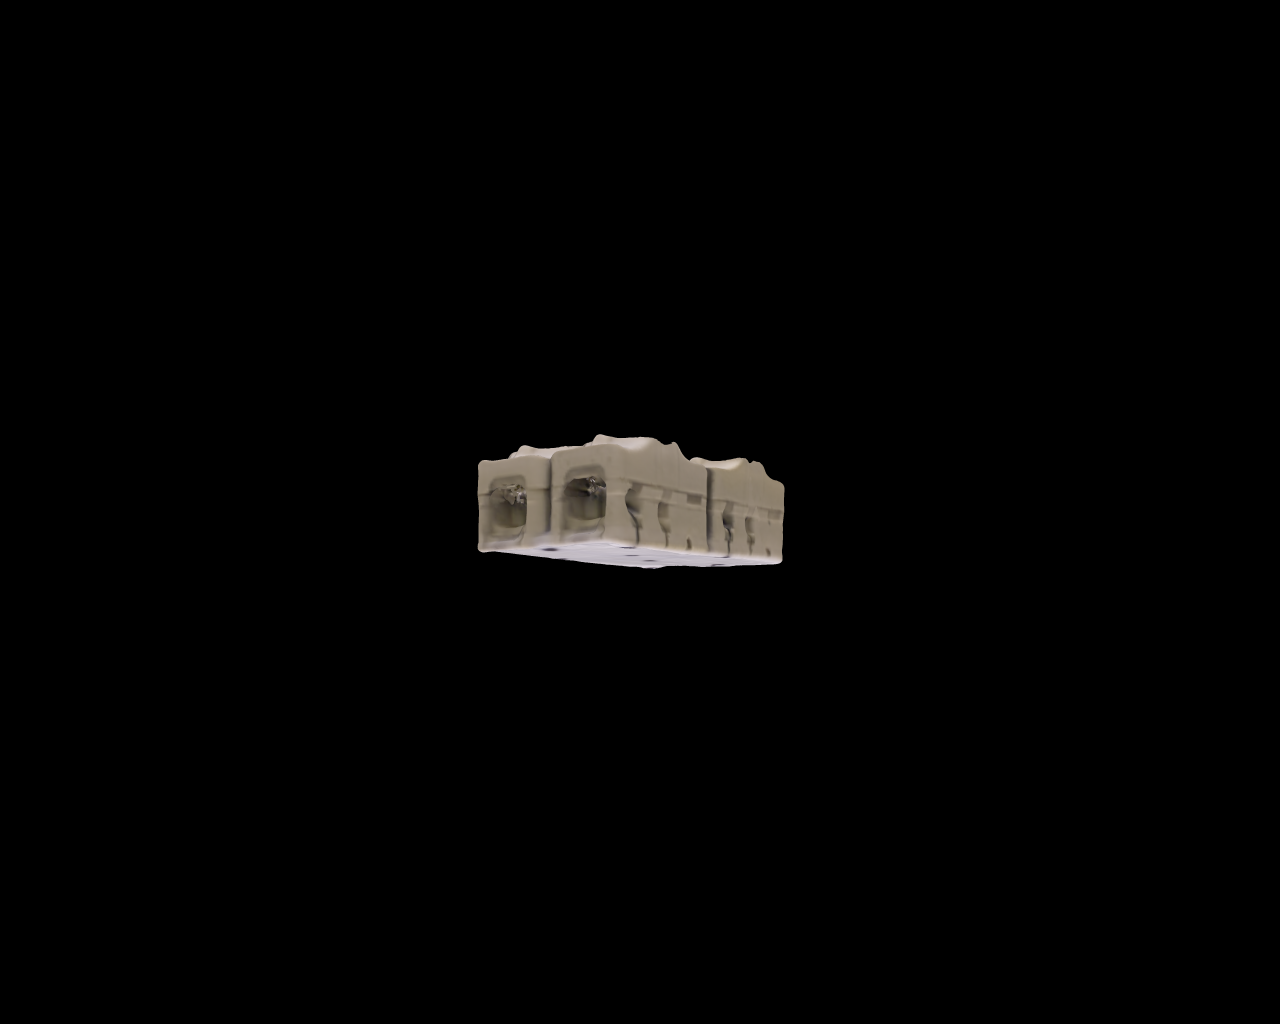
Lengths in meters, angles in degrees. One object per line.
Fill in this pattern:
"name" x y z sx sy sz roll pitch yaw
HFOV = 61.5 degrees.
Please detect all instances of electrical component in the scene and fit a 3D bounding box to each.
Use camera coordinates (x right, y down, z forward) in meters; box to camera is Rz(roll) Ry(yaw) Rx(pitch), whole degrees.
"electrical component" 0.001 -0.003 0.650 0.105 0.060 0.186 -5 -8 35
